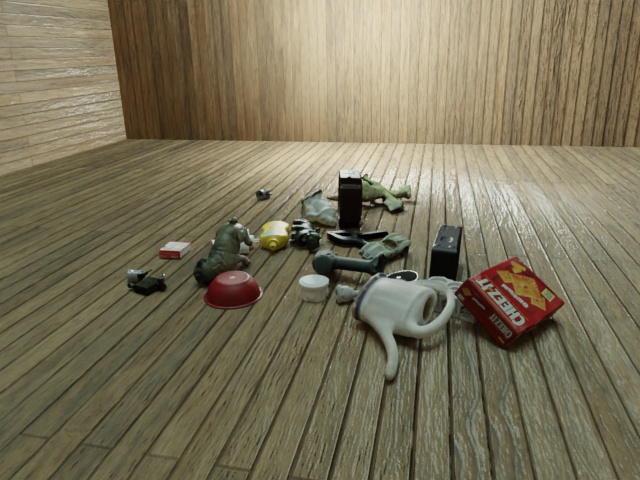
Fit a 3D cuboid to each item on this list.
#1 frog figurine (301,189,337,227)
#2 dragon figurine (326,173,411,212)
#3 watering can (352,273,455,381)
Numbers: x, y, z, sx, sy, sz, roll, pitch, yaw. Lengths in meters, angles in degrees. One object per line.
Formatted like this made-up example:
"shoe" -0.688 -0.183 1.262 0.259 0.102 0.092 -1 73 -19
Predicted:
"frog figurine" 0.006 -0.100 1.986 0.161 0.120 0.138 48 31 18
"dragon figurine" 0.240 -0.179 2.154 0.245 0.120 0.415 25 33 35
"watering can" 0.170 0.178 1.191 0.225 0.102 0.353 13 33 36
